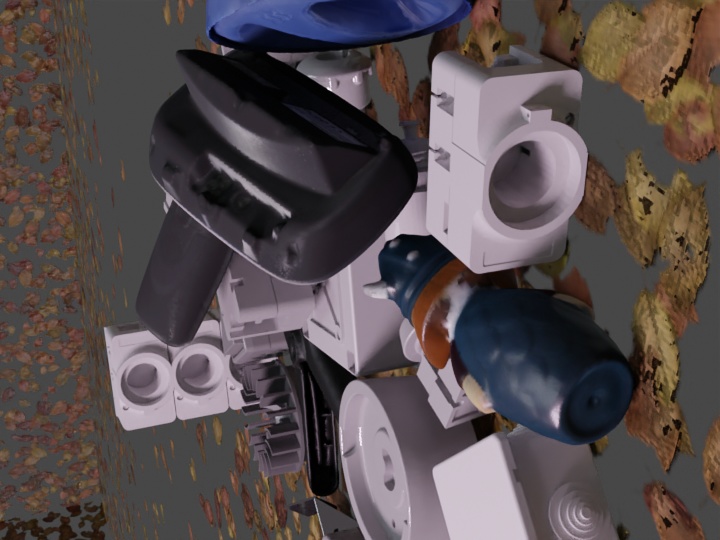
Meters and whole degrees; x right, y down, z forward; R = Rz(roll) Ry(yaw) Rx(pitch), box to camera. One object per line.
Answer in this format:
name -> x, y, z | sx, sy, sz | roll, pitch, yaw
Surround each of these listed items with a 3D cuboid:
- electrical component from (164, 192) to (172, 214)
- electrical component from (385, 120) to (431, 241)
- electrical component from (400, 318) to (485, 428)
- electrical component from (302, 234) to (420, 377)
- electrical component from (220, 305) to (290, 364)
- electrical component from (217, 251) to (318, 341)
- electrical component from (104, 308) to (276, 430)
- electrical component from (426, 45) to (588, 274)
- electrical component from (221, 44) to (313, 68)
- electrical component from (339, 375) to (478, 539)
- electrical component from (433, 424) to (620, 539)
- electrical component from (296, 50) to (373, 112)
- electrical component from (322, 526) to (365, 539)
electrical component -> -0.085, -0.047, 0.817 | 0.108, 0.109, 0.056 | -126, 36, -52
electrical component -> 0.031, -0.043, 0.595 | 0.040, 0.040, 0.078 | -170, 73, -70
electrical component -> 0.052, 0.045, 0.572 | 0.055, 0.048, 0.066 | 58, 151, 32
electrical component -> 0.000, 0.000, 0.679 | 0.109, 0.056, 0.108 | -153, 56, -66
electrical component -> -0.094, 0.029, 0.947 | 0.062, 0.061, 0.096 | 137, 121, -67
electrical component -> -0.061, -0.008, 0.672 | 0.050, 0.056, 0.089 | 126, 132, -64
electrical component -> -0.158, 0.090, 1.018 | 0.062, 0.150, 0.089 | -157, 60, -68
electrical component -> 0.065, -0.049, 0.484 | 0.055, 0.050, 0.089 | -132, 38, -57
electrical component -> -0.070, -0.174, 0.798 | 0.050, 0.056, 0.089 | 107, 148, -51
electrical component -> 0.034, 0.112, 0.625 | 0.108, 0.060, 0.108 | 171, 90, -70
electrical component -> 0.082, 0.125, 0.517 | 0.099, 0.048, 0.099 | 128, 130, -64
electrical component -> -0.014, -0.108, 0.691 | 0.048, 0.048, 0.062 | -132, 31, -57
electrical component -> 0.017, 0.217, 0.722 | 0.095, 0.059, 0.053 | -127, 33, -53
